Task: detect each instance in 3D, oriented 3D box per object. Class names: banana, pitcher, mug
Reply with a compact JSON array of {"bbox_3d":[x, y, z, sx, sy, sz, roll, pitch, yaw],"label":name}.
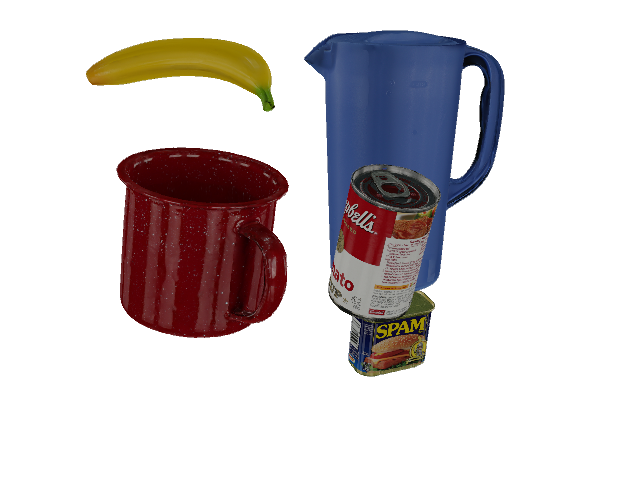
[{"bbox_3d":[-0.127,-0.167,1.023,0.198,0.037,0.069,9,45,18],"label":"banana"},{"bbox_3d":[0.077,-0.077,1.021,0.149,0.243,0.144,13,20,37],"label":"pitcher"},{"bbox_3d":[-0.060,0.005,0.585,0.117,0.081,0.093,26,28,38],"label":"mug"}]

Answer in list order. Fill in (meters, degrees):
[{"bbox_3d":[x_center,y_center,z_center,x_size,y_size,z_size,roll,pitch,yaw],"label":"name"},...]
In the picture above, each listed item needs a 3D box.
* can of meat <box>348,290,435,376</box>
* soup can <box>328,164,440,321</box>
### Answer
[{"bbox_3d":[0.085,0.114,1.315,0.101,0.084,0.057,-8,29,-25],"label":"can of meat"},{"bbox_3d":[0.047,0.002,0.812,0.068,0.102,0.068,9,31,-5],"label":"soup can"}]
